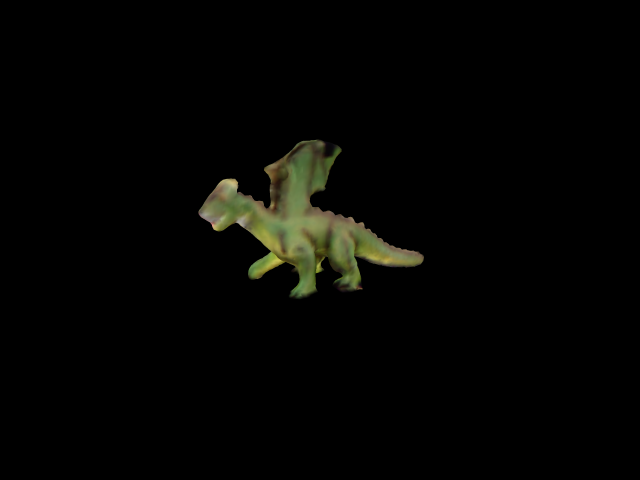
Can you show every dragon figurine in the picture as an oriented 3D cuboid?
[{"bbox_3d":[0.003,-0.043,0.850,0.412,0.240,0.123,-8,17,-26],"label":"dragon figurine"}]
